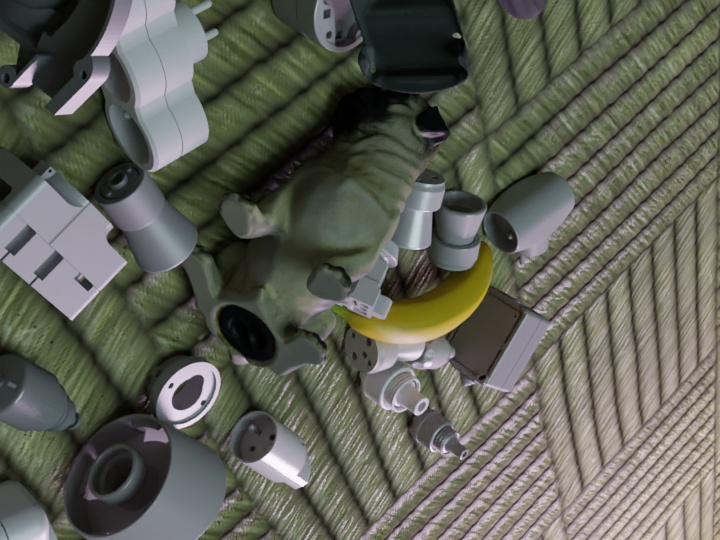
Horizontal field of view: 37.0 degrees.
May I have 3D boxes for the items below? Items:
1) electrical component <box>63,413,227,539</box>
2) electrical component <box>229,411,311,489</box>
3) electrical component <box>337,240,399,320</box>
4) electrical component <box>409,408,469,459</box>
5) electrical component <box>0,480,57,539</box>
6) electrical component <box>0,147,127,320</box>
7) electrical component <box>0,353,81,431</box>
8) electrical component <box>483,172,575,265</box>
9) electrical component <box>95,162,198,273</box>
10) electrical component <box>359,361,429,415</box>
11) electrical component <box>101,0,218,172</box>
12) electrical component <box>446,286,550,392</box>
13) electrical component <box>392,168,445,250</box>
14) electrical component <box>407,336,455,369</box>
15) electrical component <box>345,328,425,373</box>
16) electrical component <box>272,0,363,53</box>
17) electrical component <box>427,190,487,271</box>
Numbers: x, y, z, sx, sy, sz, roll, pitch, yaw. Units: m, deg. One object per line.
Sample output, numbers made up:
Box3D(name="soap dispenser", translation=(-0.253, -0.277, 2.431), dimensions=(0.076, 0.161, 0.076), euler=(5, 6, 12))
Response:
Box3D(name="electrical component", translation=(-0.150, 0.150, 0.740), dimensions=(0.099, 0.099, 0.064), euler=(-50, 136, -9))
Box3D(name="electrical component", translation=(-0.067, 0.149, 0.875), dimensions=(0.043, 0.043, 0.081), euler=(-51, 143, -7))
Box3D(name="electrical component", translation=(0.000, 0.000, 0.830), dimensions=(0.048, 0.066, 0.055), euler=(100, 14, -73))
Box3D(name="electrical component", translation=(0.078, 0.160, 1.029), dimensions=(0.035, 0.061, 0.035), euler=(-28, 135, -33))
Box3D(name="electrical component", translation=(-0.237, 0.190, 0.709), dimensions=(0.059, 0.054, 0.095), euler=(-19, 129, -39))
Box3D(name="electrical component", translation=(-0.181, -0.023, 0.617), dimensions=(0.055, 0.050, 0.089), euler=(-48, 142, -11))
Box3D(name="electrical component", translation=(-0.205, 0.082, 0.676), dimensions=(0.040, 0.040, 0.078), euler=(-52, 143, -6))
Box3D(name="electrical component", translation=(0.154, -0.039, 0.983), dimensions=(0.077, 0.043, 0.079), euler=(-34, 138, -27))
Box3D(name="electrical component", translation=(-0.135, -0.035, 0.669), dimensions=(0.044, 0.044, 0.065), euler=(-45, 137, -15))
Box3D(name="electrical component", translation=(0.032, 0.103, 0.936), dimensions=(0.043, 0.062, 0.043), euler=(-28, 134, -32))
Box3D(name="electrical component", translation=(-0.112, -0.129, 0.614), dimensions=(0.074, 0.052, 0.138), euler=(-35, 138, -26))
Box3D(name="electrical component", translation=(0.126, 0.070, 1.016), dimensions=(0.061, 0.062, 0.096), euler=(22, 99, -52))
Box3D(name="electrical component", translation=(0.041, -0.050, 0.848), dimensions=(0.045, 0.045, 0.055), euler=(-11, 124, -43))
Box3D(name="electrical component", translation=(0.066, 0.073, 0.975), dimensions=(0.061, 0.035, 0.035), euler=(10, 108, -53))
Box3D(name="electrical component", translation=(0.021, 0.061, 0.907), dimensions=(0.055, 0.045, 0.045), euler=(-14, 126, -42))
Box3D(name="electrical component", translation=(-0.023, -0.173, 0.686), dimensions=(0.055, 0.047, 0.055), euler=(-28, 134, -33))
Box3D(name="electrical component", translation=(0.081, -0.033, 0.905), dimensions=(0.045, 0.045, 0.055), euler=(-21, 130, -38))
